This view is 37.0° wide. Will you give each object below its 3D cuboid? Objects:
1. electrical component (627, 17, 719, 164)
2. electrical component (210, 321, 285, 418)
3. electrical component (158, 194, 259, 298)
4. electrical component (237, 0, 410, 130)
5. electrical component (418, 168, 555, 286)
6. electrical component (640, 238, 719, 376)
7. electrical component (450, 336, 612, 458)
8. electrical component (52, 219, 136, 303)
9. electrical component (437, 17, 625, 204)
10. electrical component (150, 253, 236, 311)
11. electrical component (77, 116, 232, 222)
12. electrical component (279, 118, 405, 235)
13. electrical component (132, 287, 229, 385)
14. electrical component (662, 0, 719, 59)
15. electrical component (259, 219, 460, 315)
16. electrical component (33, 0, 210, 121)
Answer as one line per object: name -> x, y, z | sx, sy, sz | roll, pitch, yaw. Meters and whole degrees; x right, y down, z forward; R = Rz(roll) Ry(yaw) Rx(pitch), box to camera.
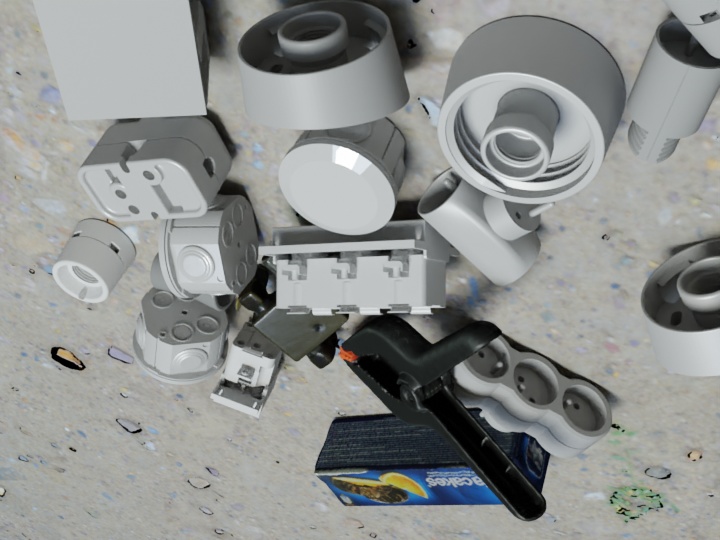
electrical component -> 0.174, -0.096, 0.602 | 0.043, 0.043, 0.081 | 18, 141, 6
electrical component -> -0.091, 0.082, 0.913 | 0.042, 0.081, 0.063 | 21, 119, 2
electrical component -> -0.112, -0.019, 0.800 | 0.051, 0.080, 0.080 | 0, 136, 18
electrical component -> -0.022, -0.116, 0.634 | 0.099, 0.099, 0.064 | 6, 132, 20
electrical component -> 0.092, -0.035, 0.710 | 0.077, 0.043, 0.079 | 41, 137, -21
electrical component -> 0.229, 0.027, 0.676 | 0.099, 0.099, 0.064 | -10, 125, 34
electrical component -> 0.121, 0.104, 0.848 | 0.138, 0.052, 0.073 | 29, 141, -6
electrical component -> -0.221, -0.006, 0.890 | 0.055, 0.047, 0.055 | 13, 140, 11
electrical component -> 0.098, -0.087, 0.635 | 0.108, 0.060, 0.108 | 13, 140, 11
electrical component -> -0.135, 0.005, 0.867 | 0.065, 0.044, 0.044 | 13, 140, 19
electrical component -> -0.143, -0.075, 0.765 | 0.095, 0.059, 0.053 | -2, 135, 27
electrical component -> -0.010, -0.066, 0.717 | 0.080, 0.051, 0.080 | 13, 140, 11
electrical component -> -0.148, 0.051, 0.896 | 0.080, 0.080, 0.051 | 20, 135, 4
electrical component -> 0.185, -0.140, 0.539 | 0.055, 0.055, 0.047 | -22, 127, 41
electrical component -> 0.000, 0.000, 0.769 | 0.121, 0.063, 0.079 | -2, 176, 27
electrical component -> -0.143, -0.166, 0.642 | 0.089, 0.061, 0.150 | -3, 142, -2
